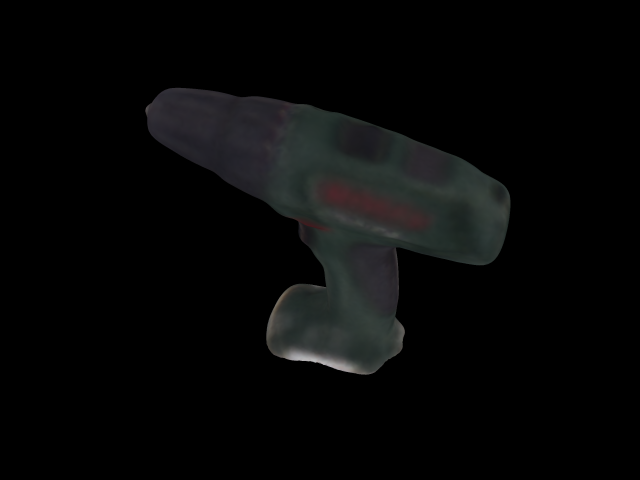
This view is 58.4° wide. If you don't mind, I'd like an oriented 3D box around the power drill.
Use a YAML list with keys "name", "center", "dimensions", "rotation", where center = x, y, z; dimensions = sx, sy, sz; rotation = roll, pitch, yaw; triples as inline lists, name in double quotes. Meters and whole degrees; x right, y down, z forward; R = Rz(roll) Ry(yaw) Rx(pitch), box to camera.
- name: "power drill"
  center: [0.004, 0.001, 0.400]
  dimensions: [0.229, 0.208, 0.075]
  rotation: [9, 46, 9]
